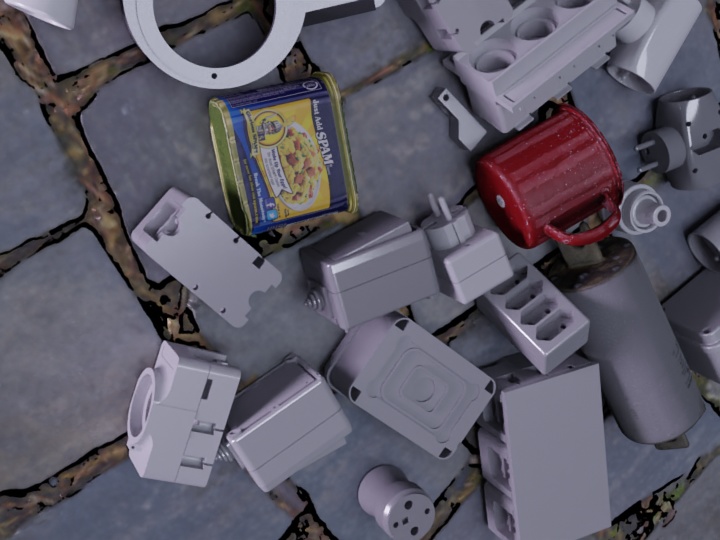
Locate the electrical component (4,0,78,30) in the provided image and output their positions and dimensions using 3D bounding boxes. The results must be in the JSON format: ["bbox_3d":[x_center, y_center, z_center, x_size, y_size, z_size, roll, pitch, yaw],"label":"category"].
[{"bbox_3d":[-0.192,-0.185,0.675,0.045,0.045,0.055,20,93,-26],"label":"electrical component"}]

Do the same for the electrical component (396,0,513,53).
[{"bbox_3d":[0.059,-0.206,0.774,0.050,0.056,0.089,-41,115,-10],"label":"electrical component"}]

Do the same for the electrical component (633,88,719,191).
[{"bbox_3d":[0.262,-0.104,0.895,0.079,0.043,0.077,-21,110,-18],"label":"electrical component"}]

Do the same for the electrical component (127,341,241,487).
[{"bbox_3d":[-0.130,0.102,0.768,0.056,0.050,0.089,15,96,-26],"label":"electrical component"}]

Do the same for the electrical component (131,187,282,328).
[{"bbox_3d":[-0.108,-0.010,0.748,0.089,0.056,0.050,43,84,-26],"label":"electrical component"}]

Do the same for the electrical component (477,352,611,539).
[{"bbox_3d":[0.150,0.149,0.896,0.089,0.062,0.150,-14,108,-20],"label":"electrical component"}]

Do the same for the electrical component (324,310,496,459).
[{"bbox_3d":[0.037,0.084,0.834,0.113,0.057,0.078,36,87,-26],"label":"electrical component"}]

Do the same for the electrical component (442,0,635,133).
[{"bbox_3d":[0.135,-0.164,0.810,0.121,0.079,0.063,-39,142,-11],"label":"electrical component"}]

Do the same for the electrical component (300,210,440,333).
[{"bbox_3d":[0.000,0.000,0.795,0.096,0.062,0.061,-21,110,-18],"label":"electrical component"}]

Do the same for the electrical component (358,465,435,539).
[{"bbox_3d":[0.029,0.186,0.856,0.045,0.055,0.045,-6,105,-23],"label":"electrical component"}]

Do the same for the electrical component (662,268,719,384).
[{"bbox_3d":[0.325,0.037,0.938,0.113,0.078,0.057,-37,117,-12],"label":"electrical component"}]

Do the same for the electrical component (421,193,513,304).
[{"bbox_3d":[0.070,-0.024,0.818,0.047,0.066,0.076,-30,113,-15],"label":"electrical component"}]

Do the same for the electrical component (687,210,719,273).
[{"bbox_3d":[0.332,-0.038,0.942,0.081,0.043,0.043,-37,114,-12],"label":"electrical component"}]

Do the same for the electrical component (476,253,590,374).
[{"bbox_3d":[0.138,0.043,0.865,0.047,0.083,0.075,-36,152,-12],"label":"electrical component"}]

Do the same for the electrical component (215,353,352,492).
[{"bbox_3d":[-0.063,0.118,0.795,0.096,0.062,0.061,-34,114,-13],"label":"electrical component"}]

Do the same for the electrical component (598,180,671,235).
[{"bbox_3d":[0.229,-0.050,0.883,0.043,0.062,0.043,-6,105,-23],"label":"electrical component"}]

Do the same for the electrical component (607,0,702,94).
[{"bbox_3d":[0.222,-0.193,0.856,0.079,0.044,0.077,30,89,-26],"label":"electrical component"}]
